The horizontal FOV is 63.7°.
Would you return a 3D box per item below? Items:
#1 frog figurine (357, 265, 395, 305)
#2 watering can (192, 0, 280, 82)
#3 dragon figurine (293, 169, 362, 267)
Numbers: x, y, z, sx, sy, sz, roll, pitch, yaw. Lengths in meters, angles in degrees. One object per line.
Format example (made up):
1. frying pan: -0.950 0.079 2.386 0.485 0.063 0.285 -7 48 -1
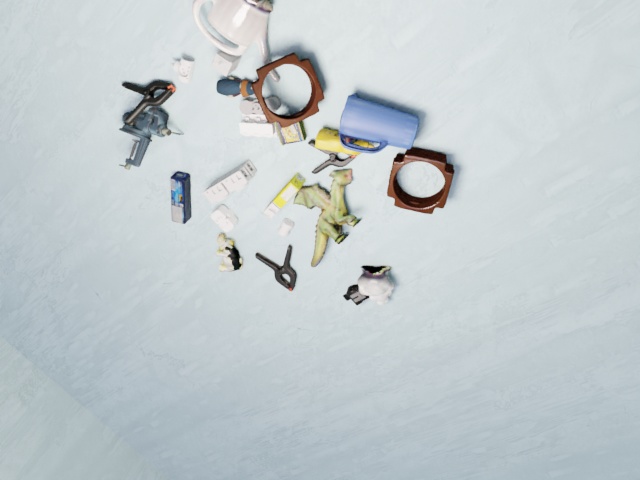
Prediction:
1. frog figurine: 0.214 0.184 1.953 0.137 0.124 0.157 -8 107 -1
2. watering can: -0.223 -0.662 1.602 0.345 0.106 0.220 31 124 -20
3. dragon figurine: 0.006 -0.095 1.882 0.244 0.124 0.403 46 121 8
